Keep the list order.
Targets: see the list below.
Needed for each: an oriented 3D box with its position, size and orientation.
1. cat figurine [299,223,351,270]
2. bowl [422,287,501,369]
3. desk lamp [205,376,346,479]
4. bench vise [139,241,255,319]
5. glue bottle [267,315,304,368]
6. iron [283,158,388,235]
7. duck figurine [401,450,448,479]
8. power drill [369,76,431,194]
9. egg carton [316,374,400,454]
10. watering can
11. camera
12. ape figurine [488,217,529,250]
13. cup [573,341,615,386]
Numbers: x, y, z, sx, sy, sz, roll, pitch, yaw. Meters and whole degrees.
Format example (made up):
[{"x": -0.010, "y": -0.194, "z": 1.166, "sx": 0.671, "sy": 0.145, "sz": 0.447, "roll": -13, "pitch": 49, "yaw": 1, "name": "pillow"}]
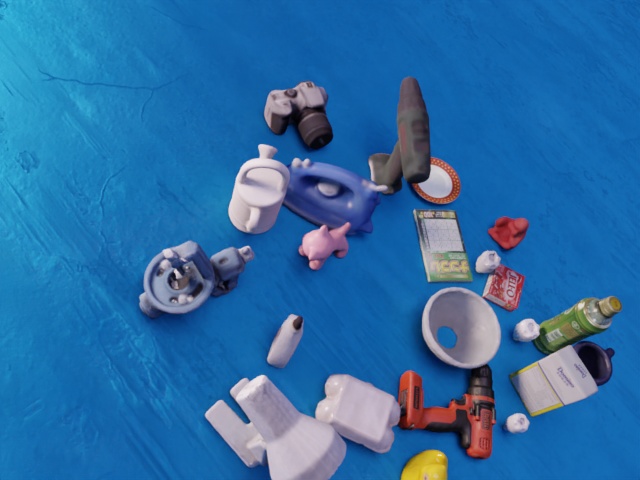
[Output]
[{"x": 0.010, "y": 0.004, "z": 1.140, "sx": 0.128, "sy": 0.117, "sz": 0.067, "roll": -30, "pitch": 74, "yaw": -28, "name": "cat figurine"}, {"x": 0.272, "y": 0.184, "z": 1.151, "sx": 0.168, "sy": 0.074, "sz": 0.167, "roll": 7, "pitch": 61, "yaw": -13, "name": "bowl"}, {"x": -0.075, "y": 0.301, "z": 0.899, "sx": 0.203, "sy": 0.213, "sz": 0.118, "roll": 44, "pitch": 60, "yaw": 9, "name": "desk lamp"}, {"x": -0.214, "y": 0.039, "z": 0.991, "sx": 0.121, "sy": 0.219, "sz": 0.208, "roll": 43, "pitch": 59, "yaw": 8, "name": "bench vise"}, {"x": -0.053, "y": 0.166, "z": 1.001, "sx": 0.037, "sy": 0.173, "sz": 0.078, "roll": 20, "pitch": 59, "yaw": -6, "name": "glue bottle"}, {"x": 0.012, "y": -0.113, "z": 1.188, "sx": 0.258, "sy": 0.141, "sz": 0.119, "roll": 20, "pitch": 59, "yaw": -6, "name": "iron"}, {"x": 0.194, "y": 0.412, "z": 0.999, "sx": 0.077, "sy": 0.086, "sz": 0.105, "roll": 43, "pitch": 59, "yaw": 8, "name": "duck figurine"}, {"x": 0.177, "y": -0.206, "z": 1.250, "sx": 0.076, "sy": 0.208, "sz": 0.229, "roll": 1, "pitch": 63, "yaw": -17, "name": "power drill"}, {"x": 0.069, "y": 0.308, "z": 1.025, "sx": 0.150, "sy": 0.069, "sz": 0.107, "roll": 25, "pitch": 59, "yaw": -3, "name": "egg carton"}, {"x": -0.117, "y": -0.106, "z": 1.113, "sx": 0.101, "sy": 0.194, "sz": 0.172, "roll": -8, "pitch": 66, "yaw": -21, "name": "watering can"}, {"x": -0.034, "y": -0.278, "z": 1.285, "sx": 0.143, "sy": 0.100, "sz": 0.136, "roll": -15, "pitch": 68, "yaw": -23, "name": "camera"}, {"x": 0.439, "y": -0.022, "z": 1.302, "sx": 0.076, "sy": 0.092, "sz": 0.078, "roll": 9, "pitch": 61, "yaw": -12, "name": "ape figurine"}, {"x": 0.544, "y": 0.260, "z": 1.183, "sx": 0.118, "sy": 0.095, "sz": 0.091, "roll": -19, "pitch": 70, "yaw": -25, "name": "cup"}]
